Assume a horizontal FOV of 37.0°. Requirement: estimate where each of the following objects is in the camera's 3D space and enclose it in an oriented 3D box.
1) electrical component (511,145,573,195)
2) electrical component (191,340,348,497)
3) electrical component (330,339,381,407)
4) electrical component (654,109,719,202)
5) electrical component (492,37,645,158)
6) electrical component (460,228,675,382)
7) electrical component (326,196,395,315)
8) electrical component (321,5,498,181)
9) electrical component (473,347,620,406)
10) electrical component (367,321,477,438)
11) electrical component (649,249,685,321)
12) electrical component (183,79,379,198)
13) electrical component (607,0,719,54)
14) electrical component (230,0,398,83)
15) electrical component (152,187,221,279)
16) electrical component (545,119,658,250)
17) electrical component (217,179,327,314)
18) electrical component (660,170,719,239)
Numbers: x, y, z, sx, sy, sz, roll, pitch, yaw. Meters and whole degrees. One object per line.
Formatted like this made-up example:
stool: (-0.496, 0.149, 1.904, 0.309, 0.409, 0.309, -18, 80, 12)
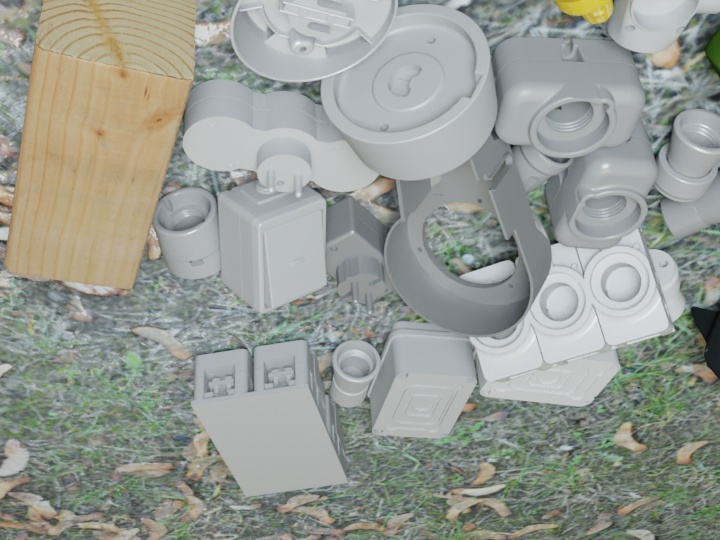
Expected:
electrical component: (0.125, -0.080, 0.780, 0.040, 0.040, 0.046, 17, 143, -26)
electrical component: (-0.082, 0.142, 1.025, 0.105, 0.060, 0.186, -9, 142, 6)
electrical component: (-0.007, 0.099, 0.995, 0.044, 0.044, 0.065, 2, 146, -8)
electrical component: (0.241, -0.082, 0.782, 0.045, 0.045, 0.055, 2, 142, -8)
electrical component: (0.137, -0.115, 0.718, 0.095, 0.059, 0.053, 1, 142, -7)
electrical component: (0.164, 0.027, 0.866, 0.150, 0.089, 0.062, -19, 167, 18)
electrical component: (0.000, 0.000, 0.839, 0.047, 0.075, 0.083, -26, 137, 25)
electrical component: (0.036, -0.107, 0.684, 0.108, 0.108, 0.060, -14, 147, 12)
electrical component: (0.166, 0.075, 0.966, 0.113, 0.057, 0.078, 8, 141, -15)
electrical component: (0.055, 0.102, 0.990, 0.078, 0.057, 0.113, 5, 141, -12)
electrical component: (0.248, 0.015, 0.907, 0.045, 0.045, 0.055, -15, 141, 14)
electrical component: (-0.052, -0.079, 0.734, 0.138, 0.073, 0.052, 9, 140, -16)
electrical component: (0.200, -0.175, 0.659, 0.079, 0.044, 0.077, 0, 142, -5)
electrical component: (-0.027, -0.160, 0.640, 0.099, 0.064, 0.099, -3, 142, -2)
electrical component: (-0.126, -0.029, 0.808, 0.055, 0.055, 0.047, -8, 138, 5)
electrical component: (0.177, -0.061, 0.792, 0.054, 0.059, 0.095, 4, 141, -10)
electrical component: (-0.062, -0.025, 0.783, 0.062, 0.061, 0.096, -24, 132, -32)
electrical component: (0.267, -0.050, 0.830, 0.065, 0.044, 0.044, -25, 138, 31)
